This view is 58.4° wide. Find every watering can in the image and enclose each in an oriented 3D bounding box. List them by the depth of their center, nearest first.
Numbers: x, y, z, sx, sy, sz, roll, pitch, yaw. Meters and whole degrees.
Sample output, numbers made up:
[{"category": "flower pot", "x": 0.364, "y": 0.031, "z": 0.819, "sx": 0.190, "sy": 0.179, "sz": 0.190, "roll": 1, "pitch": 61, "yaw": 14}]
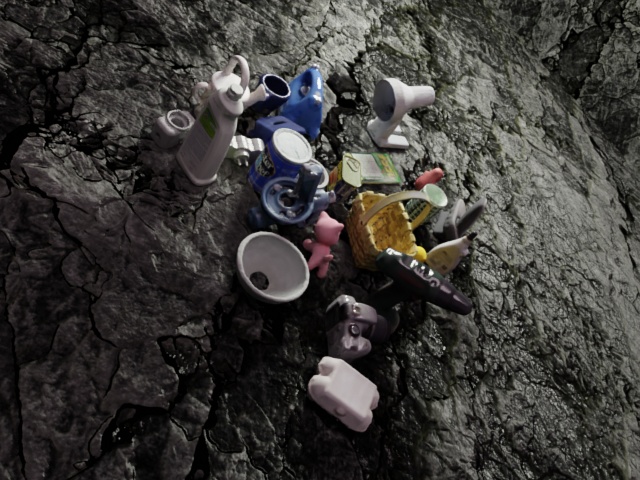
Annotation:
[{"category": "watering can", "x": -0.213, "y": -0.356, "z": 1.367, "sx": 0.173, "sy": 0.193, "sz": 0.101, "roll": -28, "pitch": 77, "yaw": -45}]

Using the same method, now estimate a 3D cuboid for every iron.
[{"category": "iron", "x": -0.034, "y": -0.408, "z": 1.579, "sx": 0.119, "sy": 0.141, "sz": 0.258, "roll": 19, "pitch": 49, "yaw": -25}]

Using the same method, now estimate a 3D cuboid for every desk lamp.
[{"category": "desk lamp", "x": 0.229, "y": -0.382, "z": 1.704, "sx": 0.204, "sy": 0.213, "sz": 0.118, "roll": -4, "pitch": 61, "yaw": -38}]

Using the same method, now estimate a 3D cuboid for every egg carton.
[{"category": "egg carton", "x": 0.047, "y": 0.310, "z": 1.148, "sx": 0.150, "sy": 0.069, "sz": 0.107, "roll": 38, "pitch": 44, "yaw": -8}]

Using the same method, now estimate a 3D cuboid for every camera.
[{"category": "camera", "x": 0.092, "y": 0.198, "z": 1.244, "sx": 0.137, "sy": 0.100, "sz": 0.143, "roll": 18, "pitch": 49, "yaw": -26}]

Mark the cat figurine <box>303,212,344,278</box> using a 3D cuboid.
[{"category": "cat figurine", "x": 0.012, "y": 0.005, "z": 1.318, "sx": 0.067, "sy": 0.117, "sz": 0.127, "roll": 19, "pitch": 49, "yaw": -24}]

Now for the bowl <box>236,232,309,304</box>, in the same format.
[{"category": "bowl", "x": -0.111, "y": 0.070, "z": 1.208, "sx": 0.168, "sy": 0.074, "sz": 0.167, "roll": 20, "pitch": 48, "yaw": -24}]

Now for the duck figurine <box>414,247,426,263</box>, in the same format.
[{"category": "duck figurine", "x": 0.240, "y": 0.056, "z": 1.474, "sx": 0.078, "sy": 0.086, "sz": 0.104, "roll": -8, "pitch": 64, "yaw": -40}]

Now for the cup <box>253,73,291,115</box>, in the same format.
[{"category": "cup", "x": -0.140, "y": -0.368, "z": 1.503, "sx": 0.092, "sy": 0.094, "sz": 0.118, "roll": 38, "pitch": 44, "yaw": -7}]

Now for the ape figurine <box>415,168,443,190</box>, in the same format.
[{"category": "ape figurine", "x": 0.334, "y": -0.180, "z": 1.718, "sx": 0.076, "sy": 0.092, "sz": 0.077, "roll": 11, "pitch": 52, "yaw": -30}]

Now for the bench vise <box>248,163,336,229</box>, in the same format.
[{"category": "bench vise", "x": -0.042, "y": -0.112, "z": 1.292, "sx": 0.121, "sy": 0.219, "sz": 0.208, "roll": 50, "pitch": 43, "yaw": 6}]

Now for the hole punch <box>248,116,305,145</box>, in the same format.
[{"category": "hole punch", "x": -0.109, "y": -0.278, "z": 1.461, "sx": 0.109, "sy": 0.091, "sz": 0.101, "roll": -24, "pitch": 74, "yaw": -45}]

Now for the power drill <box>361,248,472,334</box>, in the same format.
[{"category": "power drill", "x": 0.198, "y": 0.128, "z": 1.299, "sx": 0.230, "sy": 0.208, "sz": 0.076, "roll": 40, "pitch": 43, "yaw": -4}]

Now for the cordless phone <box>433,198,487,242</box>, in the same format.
[{"category": "cordless phone", "x": 0.421, "y": -0.072, "z": 1.634, "sx": 0.094, "sy": 0.184, "sz": 0.148, "roll": 35, "pitch": 44, "yaw": -9}]

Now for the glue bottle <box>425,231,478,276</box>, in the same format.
[{"category": "glue bottle", "x": 0.356, "y": 0.028, "z": 1.519, "sx": 0.078, "sy": 0.172, "sz": 0.037, "roll": 50, "pitch": 43, "yaw": 6}]
